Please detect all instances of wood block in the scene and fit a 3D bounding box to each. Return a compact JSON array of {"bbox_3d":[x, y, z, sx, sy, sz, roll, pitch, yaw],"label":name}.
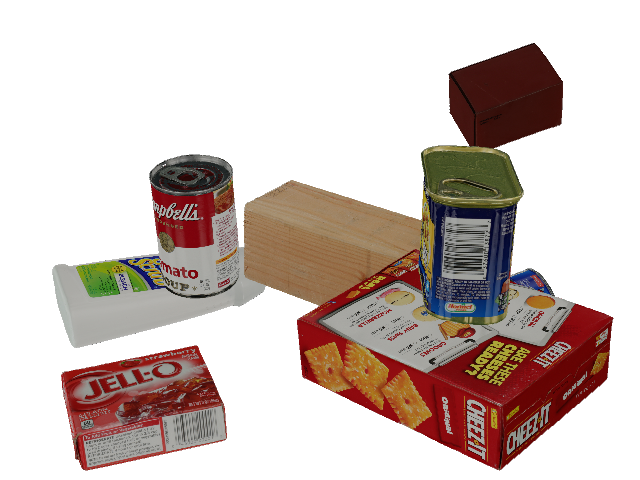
[{"bbox_3d":[0.028,0.016,1.110,0.206,0.091,0.090,19,31,30],"label":"wood block"}]

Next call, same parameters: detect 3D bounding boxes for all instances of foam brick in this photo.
[{"bbox_3d":[0.150,-0.115,0.863,0.078,0.051,0.053,-19,-36,-6],"label":"foam brick"}]

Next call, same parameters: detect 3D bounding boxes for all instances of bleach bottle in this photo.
[{"bbox_3d":[-0.166,0.049,1.205,0.250,0.068,0.103,-12,36,-18],"label":"bleach bottle"}]

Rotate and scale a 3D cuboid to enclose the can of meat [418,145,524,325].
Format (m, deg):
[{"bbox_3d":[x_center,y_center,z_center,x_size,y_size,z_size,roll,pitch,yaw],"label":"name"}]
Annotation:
[{"bbox_3d":[0.092,-0.005,0.674,0.057,0.084,0.102,2,22,1],"label":"can of meat"}]

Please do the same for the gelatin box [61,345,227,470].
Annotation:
[{"bbox_3d":[-0.108,0.099,0.647,0.089,0.030,0.073,-10,25,-15],"label":"gelatin box"}]

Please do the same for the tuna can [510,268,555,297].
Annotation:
[{"bbox_3d":[0.225,0.076,1.157,0.033,0.086,0.086,-18,4,-13],"label":"tuna can"}]

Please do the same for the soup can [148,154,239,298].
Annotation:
[{"bbox_3d":[-0.104,-0.012,0.890,0.068,0.102,0.068,-1,31,1],"label":"soup can"}]

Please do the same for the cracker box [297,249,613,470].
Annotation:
[{"bbox_3d":[0.112,0.093,0.910,0.214,0.072,0.163,20,36,40],"label":"cracker box"}]
